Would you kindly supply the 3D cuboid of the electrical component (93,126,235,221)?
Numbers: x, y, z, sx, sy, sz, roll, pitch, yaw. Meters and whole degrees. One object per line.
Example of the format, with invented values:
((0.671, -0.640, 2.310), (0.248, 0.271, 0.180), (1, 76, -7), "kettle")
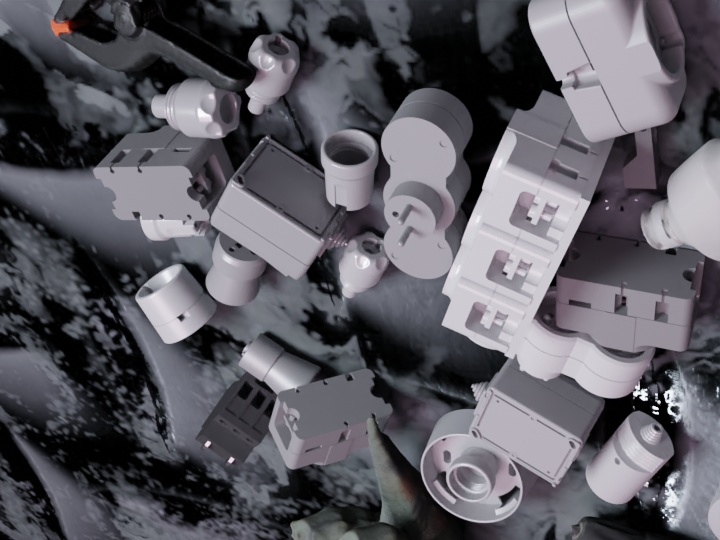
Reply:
((-0.146, -0.074, 0.820), (0.089, 0.055, 0.050), (2, 130, 28), "electrical component")

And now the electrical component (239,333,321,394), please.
((-0.073, 0.085, 0.942), (0.065, 0.044, 0.044), (35, 137, 2), "electrical component")

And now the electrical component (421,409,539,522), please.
((0.103, 0.165, 0.919), (0.099, 0.064, 0.099), (12, 120, 21), "electrical component")

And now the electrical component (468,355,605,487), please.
((0.133, 0.109, 0.839), (0.096, 0.061, 0.061), (30, 137, 14), "electrical component")

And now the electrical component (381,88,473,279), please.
((0.040, -0.046, 0.730), (0.052, 0.073, 0.138), (14, 135, 17), "electrical component")

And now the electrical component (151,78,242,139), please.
((-0.121, -0.117, 0.776), (0.062, 0.043, 0.043), (6, 132, 26), "electrical component")

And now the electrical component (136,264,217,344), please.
((-0.159, 0.028, 0.926), (0.055, 0.055, 0.047), (-16, 117, 38), "electrical component")

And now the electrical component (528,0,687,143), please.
((0.145, -0.127, 0.611), (0.059, 0.053, 0.095), (-13, 123, 37), "electrical component")

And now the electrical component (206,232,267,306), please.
((-0.098, -0.005, 0.867), (0.045, 0.045, 0.055), (27, 137, 4), "electrical component")

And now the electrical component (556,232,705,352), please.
((0.182, 0.017, 0.729), (0.089, 0.050, 0.055), (11, 134, 21), "electrical component")

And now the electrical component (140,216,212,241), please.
((-0.146, -0.044, 0.862), (0.046, 0.040, 0.040), (0, 129, 22), "electrical component")

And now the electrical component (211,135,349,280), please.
((-0.053, -0.040, 0.796), (0.096, 0.061, 0.061), (33, 137, -3), "electrical component")

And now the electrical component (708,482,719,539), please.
((0.307, 0.178, 0.810), (0.080, 0.051, 0.080), (15, 135, 16), "electrical component")

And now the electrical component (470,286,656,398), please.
((0.137, 0.054, 0.786), (0.138, 0.052, 0.073), (23, 137, 9), "electrical component")

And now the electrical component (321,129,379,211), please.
((-0.007, -0.070, 0.761), (0.040, 0.040, 0.046), (18, 142, 13), "electrical component")

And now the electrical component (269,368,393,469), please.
((-0.026, 0.128, 0.915), (0.050, 0.089, 0.055), (60, 149, 32), "electrical component")

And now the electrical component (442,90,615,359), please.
((0.105, -0.029, 0.698), (0.062, 0.089, 0.150), (24, 137, 7), "electrical component")

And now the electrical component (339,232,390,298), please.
((0.000, 0.000, 0.825), (0.035, 0.035, 0.061), (29, 140, 2), "electrical component")

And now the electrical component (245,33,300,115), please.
((-0.064, -0.131, 0.738), (0.035, 0.035, 0.061), (30, 140, 0), "electrical component")

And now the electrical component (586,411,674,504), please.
((0.212, 0.143, 0.835), (0.043, 0.043, 0.081), (27, 137, 4), "electrical component")
